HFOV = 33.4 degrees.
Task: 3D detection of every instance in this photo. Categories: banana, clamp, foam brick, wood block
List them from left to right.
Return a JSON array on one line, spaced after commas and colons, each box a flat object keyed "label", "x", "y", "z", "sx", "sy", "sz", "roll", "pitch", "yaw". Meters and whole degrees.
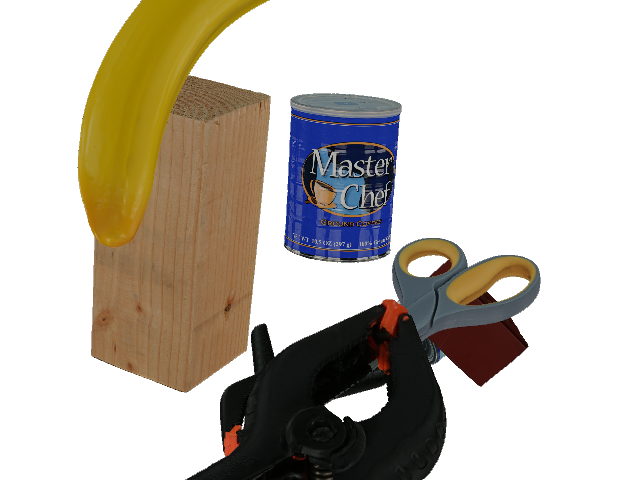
[{"label": "wood block", "x": -0.103, "y": -0.008, "z": 0.781, "sx": 0.090, "sy": 0.206, "sz": 0.090, "roll": 17, "pitch": 25, "yaw": 24}, {"label": "banana", "x": -0.062, "y": -0.086, "z": 0.493, "sx": 0.070, "sy": 0.197, "sz": 0.037, "roll": 28, "pitch": -25, "yaw": 17}, {"label": "clamp", "x": -0.030, "y": 0.157, "z": 1.091, "sx": 0.165, "sy": 0.036, "sz": 0.209, "roll": 12, "pitch": 27, "yaw": 17}, {"label": "clamp", "x": 0.007, "y": 0.091, "z": 0.399, "sx": 0.120, "sy": 0.039, "sz": 0.171, "roll": 27, "pitch": 50, "yaw": 19}, {"label": "foam brick", "x": 0.113, "y": 0.063, "z": 0.824, "sx": 0.078, "sy": 0.051, "sz": 0.053, "roll": 43, "pitch": 11, "yaw": -26}]

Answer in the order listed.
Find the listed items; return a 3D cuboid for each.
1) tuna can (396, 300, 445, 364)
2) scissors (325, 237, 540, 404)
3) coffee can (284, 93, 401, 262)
[{"label": "tuna can", "x": 0.118, "y": 0.104, "z": 1.254, "sx": 0.033, "sy": 0.086, "sz": 0.086, "roll": -36, "pitch": 17, "yaw": -24}, {"label": "scissors", "x": 0.039, "y": 0.042, "z": 0.605, "sx": 0.201, "sy": 0.016, "sz": 0.096, "roll": -20, "pitch": 34, "yaw": -31}, {"label": "coffee can", "x": 0.020, "y": -0.061, "z": 0.999, "sx": 0.103, "sy": 0.140, "sz": 0.103, "roll": 3, "pitch": 16, "yaw": -1}]
